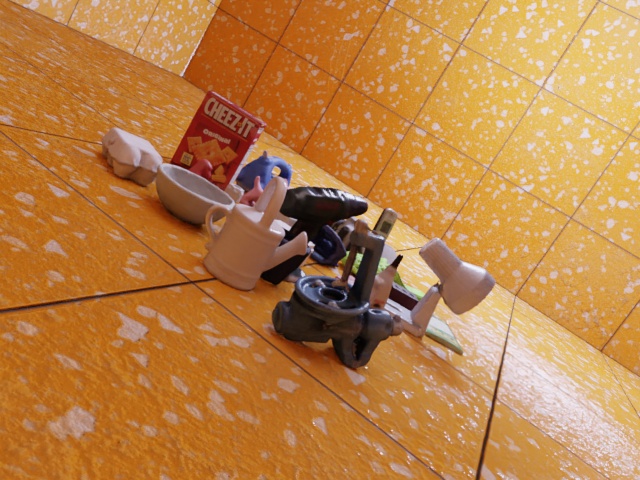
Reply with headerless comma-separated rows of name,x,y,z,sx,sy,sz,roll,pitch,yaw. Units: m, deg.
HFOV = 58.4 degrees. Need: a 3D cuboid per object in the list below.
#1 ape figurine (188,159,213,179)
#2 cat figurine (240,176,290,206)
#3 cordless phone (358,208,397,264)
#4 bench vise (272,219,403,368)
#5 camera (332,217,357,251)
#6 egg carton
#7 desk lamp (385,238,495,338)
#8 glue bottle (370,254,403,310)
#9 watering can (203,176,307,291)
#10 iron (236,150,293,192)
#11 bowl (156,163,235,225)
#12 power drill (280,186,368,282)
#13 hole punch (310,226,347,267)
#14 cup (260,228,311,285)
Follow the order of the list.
ape figurine,-0.275,-0.140,1.296,0.076,0.092,0.077,27,12,-21
cat figurine,-0.129,-0.119,1.519,0.127,0.117,0.067,32,12,4
cordless phone,0.187,0.009,1.629,0.148,0.185,0.094,22,15,-38
bench vise,0.053,0.080,0.907,0.208,0.219,0.121,21,16,-43
camera,0.081,-0.028,1.723,0.136,0.101,0.144,40,14,36
egg carton,-0.395,-0.175,1.193,0.108,0.069,0.149,20,16,-43
desk lamp,0.261,0.115,1.307,0.203,0.213,0.118,31,12,-1
glue bottle,0.107,0.099,1.082,0.037,0.173,0.078,40,14,36
watering can,-0.104,-0.018,0.976,0.174,0.194,0.100,22,15,-40
iron,-0.140,-0.188,1.715,0.118,0.141,0.259,36,12,21
bowl,-0.257,-0.079,1.132,0.167,0.074,0.167,30,12,-7
power drill,-0.018,-0.018,1.159,0.075,0.208,0.230,40,14,35
hole punch,0.013,0.005,1.435,0.108,0.091,0.101,38,13,29
cup,-0.081,0.029,1.087,0.092,0.095,0.117,26,13,-27
